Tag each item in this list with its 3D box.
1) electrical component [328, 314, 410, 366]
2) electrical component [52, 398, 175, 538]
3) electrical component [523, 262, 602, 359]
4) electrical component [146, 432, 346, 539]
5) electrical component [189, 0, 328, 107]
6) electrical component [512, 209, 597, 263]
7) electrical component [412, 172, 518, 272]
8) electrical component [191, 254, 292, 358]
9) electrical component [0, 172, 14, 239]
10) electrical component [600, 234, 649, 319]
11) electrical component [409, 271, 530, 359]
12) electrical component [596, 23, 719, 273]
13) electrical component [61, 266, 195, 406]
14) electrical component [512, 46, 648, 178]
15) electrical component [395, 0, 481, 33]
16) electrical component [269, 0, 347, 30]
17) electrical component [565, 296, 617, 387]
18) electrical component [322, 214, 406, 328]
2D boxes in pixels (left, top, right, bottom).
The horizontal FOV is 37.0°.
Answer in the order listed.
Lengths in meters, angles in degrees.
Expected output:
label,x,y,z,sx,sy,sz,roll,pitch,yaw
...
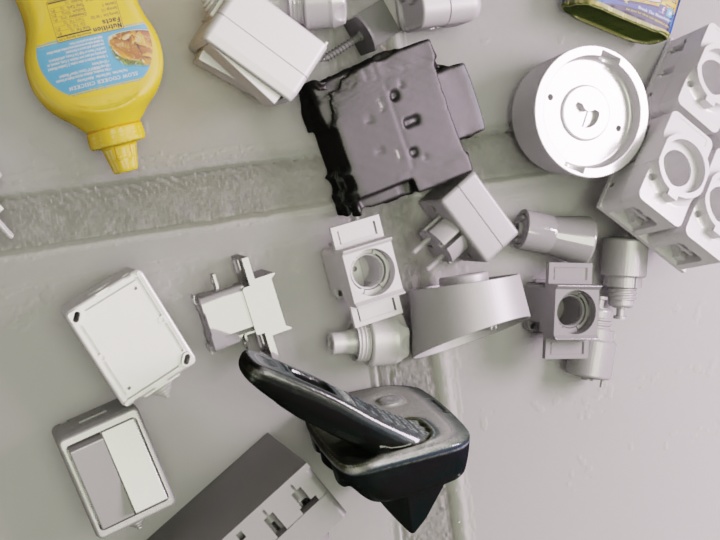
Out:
label,x,y,z,sx,sy,sz,roll,pitch,yaw
electrical component,0.006,0.056,0.864,0.062,0.043,0.043,-4,95,-19
electrical component,-0.179,0.151,0.792,0.062,0.061,0.096,-23,101,-18
electrical component,0.170,0.033,0.912,0.042,0.064,0.081,2,92,-19
electrical component,-0.107,0.215,0.799,0.186,0.105,0.060,-41,106,-13
electrical component,-0.085,-0.169,0.806,0.096,0.062,0.061,34,82,-19
electrical component,0.163,-0.030,0.918,0.065,0.044,0.044,10,90,-16
electrical component,0.076,-0.031,0.882,0.077,0.047,0.065,-42,105,-14
electrical component,-0.093,0.032,0.827,0.064,0.042,0.081,-19,99,-15
electrical component,-0.277,-0.045,0.751,0.066,0.047,0.076,-42,106,-13
electrical component,0.231,0.004,0.945,0.040,0.040,0.078,2,93,-20
electrical component,0.087,0.035,0.866,0.099,0.099,0.064,-9,90,-20
electrical component,0.293,-0.107,0.928,0.105,0.060,0.186,34,69,-19
electrical component,-0.168,0.052,0.790,0.062,0.061,0.096,-33,104,-15
electrical component,0.180,-0.131,0.907,0.108,0.060,0.108,-1,94,-20
electrical component,0.062,-0.242,0.860,0.059,0.054,0.095,-12,97,-19
electrical component,-0.042,-0.207,0.831,0.062,0.043,0.043,-4,95,-1
electrical component,0.204,0.061,0.938,0.040,0.040,0.078,9,91,-20
electrical component,0.000,0.000,0.847,0.042,0.064,0.081,-17,100,-20
